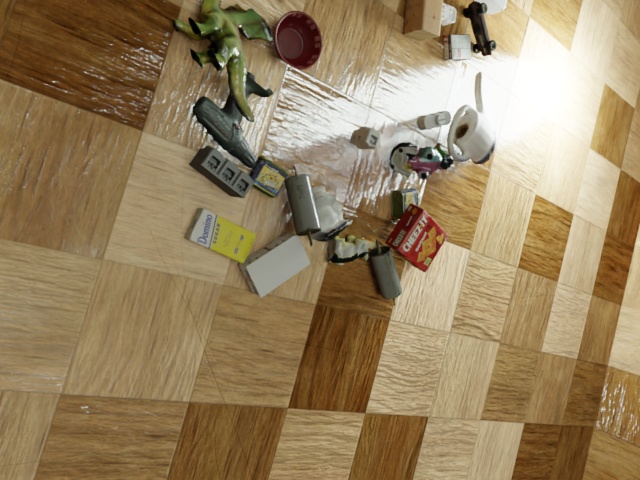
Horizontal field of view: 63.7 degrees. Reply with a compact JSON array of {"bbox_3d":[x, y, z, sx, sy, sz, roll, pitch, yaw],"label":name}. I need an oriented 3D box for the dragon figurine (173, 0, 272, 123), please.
[{"bbox_3d":[-0.216,-0.522,1.334,0.246,0.121,0.407,-39,103,-31],"label":"dragon figurine"}]

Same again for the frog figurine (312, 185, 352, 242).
[{"bbox_3d":[0.005,-0.079,1.579,0.138,0.120,0.161,-33,77,-18],"label":"frog figurine"}]

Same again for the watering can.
[{"bbox_3d":[0.582,-0.431,1.920,0.222,0.104,0.351,34,76,-34],"label":"watering can"}]
